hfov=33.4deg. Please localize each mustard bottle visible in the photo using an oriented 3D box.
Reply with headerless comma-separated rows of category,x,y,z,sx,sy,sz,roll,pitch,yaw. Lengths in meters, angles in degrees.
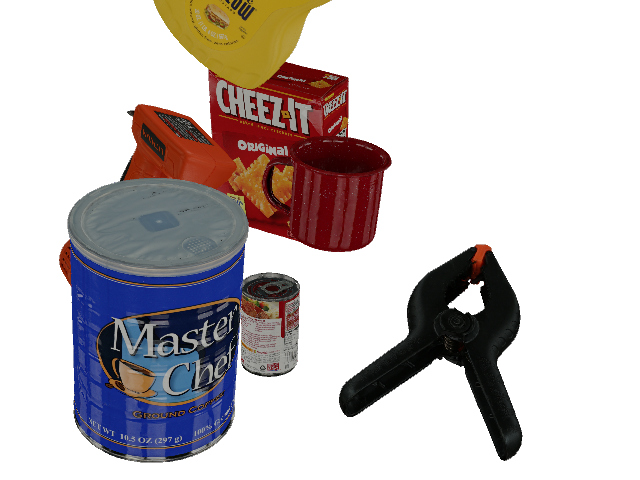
mustard bottle,-0.026,-0.178,0.644,0.192,0.096,0.058,-41,6,48

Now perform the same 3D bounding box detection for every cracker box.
cracker box,-0.052,-0.110,1.323,0.164,0.214,0.072,17,37,24

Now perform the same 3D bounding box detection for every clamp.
clamp,0.082,0.070,0.737,0.120,0.039,0.171,11,45,4

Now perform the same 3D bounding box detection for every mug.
mug,0.002,-0.044,0.982,0.117,0.081,0.093,10,27,8

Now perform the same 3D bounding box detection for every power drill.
power drill,-0.138,0.000,0.856,0.057,0.188,0.185,11,25,-43

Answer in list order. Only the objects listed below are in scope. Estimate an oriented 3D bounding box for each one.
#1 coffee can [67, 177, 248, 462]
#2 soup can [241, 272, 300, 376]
coffee can,-0.099,0.047,0.645,0.103,0.140,0.103,5,31,-3
soup can,-0.058,0.097,1.232,0.068,0.102,0.068,2,25,-1
